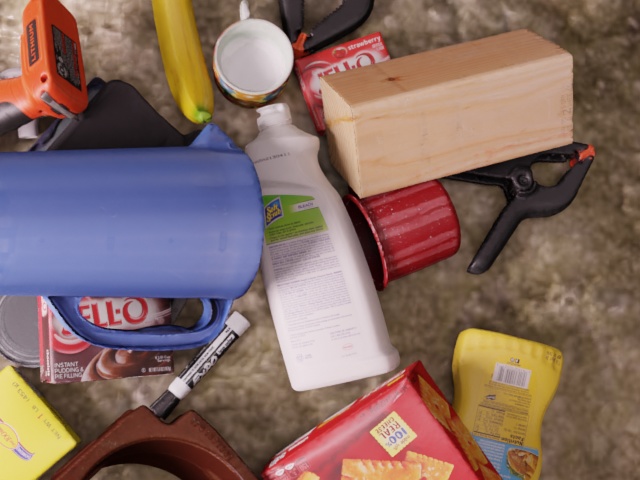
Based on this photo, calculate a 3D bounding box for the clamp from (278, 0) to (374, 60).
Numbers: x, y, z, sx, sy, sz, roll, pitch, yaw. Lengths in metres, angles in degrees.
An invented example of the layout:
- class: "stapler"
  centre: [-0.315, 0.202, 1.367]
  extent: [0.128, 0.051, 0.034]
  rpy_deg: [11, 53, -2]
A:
- class: "clamp"
  centre: [0.029, -0.263, 1.022]
  extent: [0.164, 0.036, 0.210]
  rpy_deg: [19, 77, -3]

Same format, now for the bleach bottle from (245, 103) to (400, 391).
- class: "bleach bottle"
  centre: [-0.006, 0.001, 0.949]
  extent: [0.102, 0.068, 0.251]
  rpy_deg: [-13, 89, 8]

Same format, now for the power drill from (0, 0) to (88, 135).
- class: "power drill"
  centre: [-0.294, -0.138, 0.913]
  extent: [0.188, 0.057, 0.184]
  rpy_deg: [-22, 66, 18]

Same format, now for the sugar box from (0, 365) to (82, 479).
- class: "sugar box"
  centre: [-0.303, 0.198, 0.913]
  extent: [0.176, 0.048, 0.093]
  rpy_deg: [-42, 89, -12]

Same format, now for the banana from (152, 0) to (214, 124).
- class: "banana"
  centre: [-0.124, -0.184, 0.978]
  extent: [0.037, 0.070, 0.198]
  rpy_deg: [-8, 73, -26]

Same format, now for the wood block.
- class: "wood block"
  centre: [0.114, -0.118, 0.963]
  extent: [0.206, 0.091, 0.090]
  rpy_deg: [-15, 120, -12]

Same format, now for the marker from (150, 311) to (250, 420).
- class: "marker"
  centre: [-0.109, 0.115, 0.961]
  extent: [0.020, 0.020, 0.121]
  rpy_deg: [42, 79, 0]

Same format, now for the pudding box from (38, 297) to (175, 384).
- class: "pudding box"
  centre: [-0.185, 0.075, 0.920]
  extent: [0.113, 0.039, 0.090]
  rpy_deg: [-1, 85, -33]

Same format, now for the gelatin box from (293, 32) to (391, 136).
- class: "gelatin box"
  centre: [0.028, -0.147, 1.009]
  extent: [0.089, 0.030, 0.073]
  rpy_deg: [-20, 85, -9]

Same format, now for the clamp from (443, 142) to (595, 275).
- class: "clamp"
  centre: [0.186, -0.040, 1.008]
  extent: [0.171, 0.039, 0.120]
  rpy_deg: [-15, 85, -8]

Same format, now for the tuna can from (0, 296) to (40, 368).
- class: "tuna can"
  centre: [-0.250, 0.070, 0.943]
  extent: [0.086, 0.034, 0.086]
  rpy_deg: [1, 82, -7]

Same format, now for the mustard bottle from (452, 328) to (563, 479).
- class: "mustard bottle"
  centre: [0.154, 0.182, 0.962]
  extent: [0.096, 0.058, 0.191]
  rpy_deg: [14, 80, -4]

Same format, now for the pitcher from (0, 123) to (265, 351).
- class: "pitcher"
  centre: [-0.175, -0.003, 0.857]
  extent: [0.242, 0.145, 0.149]
  rpy_deg: [-1, 50, -27]

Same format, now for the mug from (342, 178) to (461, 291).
- class: "mug"
  centre: [0.069, -0.020, 0.972]
  extent: [0.081, 0.093, 0.117]
  rpy_deg: [-21, 61, -14]

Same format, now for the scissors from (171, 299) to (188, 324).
- class: "scissors"
  centre: [-0.121, 0.003, 0.976]
  extent: [0.096, 0.016, 0.201]
  rpy_deg: [44, 82, -1]

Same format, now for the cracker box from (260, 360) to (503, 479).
- class: "cracker box"
  centre: [0.075, 0.237, 0.908]
  extent: [0.164, 0.072, 0.214]
  rpy_deg: [-36, 87, 18]
